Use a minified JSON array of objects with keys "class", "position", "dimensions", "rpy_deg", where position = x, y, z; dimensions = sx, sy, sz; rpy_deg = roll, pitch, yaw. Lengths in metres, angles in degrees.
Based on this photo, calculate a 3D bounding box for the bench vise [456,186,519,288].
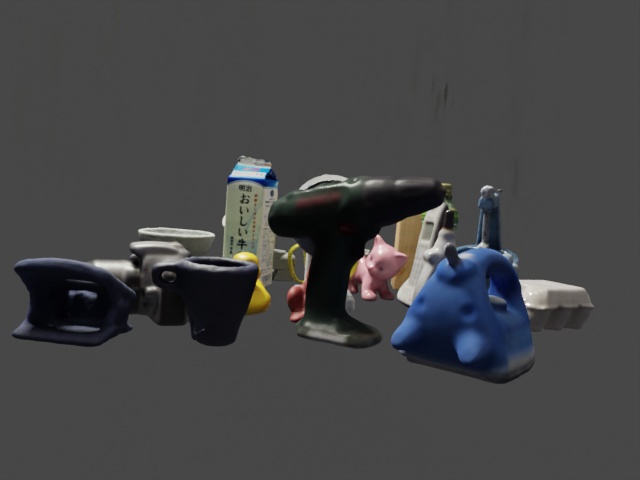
[{"class":"bench vise","position":[0.294,0.013,1.047],"dimensions":[0.121,0.220,0.208],"rpy_deg":[5,4,8]}]

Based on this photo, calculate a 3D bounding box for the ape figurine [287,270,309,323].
[{"class":"ape figurine","position":[-0.003,0.069,0.808],"dimensions":[0.077,0.092,0.076],"rpy_deg":[8,5,33]}]

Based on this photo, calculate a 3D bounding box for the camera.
[{"class":"camera","position":[-0.241,0.049,0.747],"dimensions":[0.137,0.101,0.142],"rpy_deg":[3,5,-23]}]

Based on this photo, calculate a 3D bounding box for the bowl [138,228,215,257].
[{"class":"bowl","position":[-0.319,0.017,1.272],"dimensions":[0.167,0.075,0.167],"rpy_deg":[5,4,0]}]

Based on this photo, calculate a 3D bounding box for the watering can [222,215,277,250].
[{"class":"watering can","position":[-0.149,-0.029,1.282],"dimensions":[0.100,0.194,0.173],"rpy_deg":[5,4,8]}]

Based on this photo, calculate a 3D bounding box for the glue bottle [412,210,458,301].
[{"class":"glue bottle","position":[0.174,0.043,0.814],"dimensions":[0.078,0.173,0.037],"rpy_deg":[4,4,-15]}]

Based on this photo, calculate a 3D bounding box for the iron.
[{"class":"iron","position":[0.189,0.072,0.656],"dimensions":[0.118,0.141,0.259],"rpy_deg":[8,5,37]}]

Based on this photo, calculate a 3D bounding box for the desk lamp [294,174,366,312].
[{"class":"desk lamp","position":[0.008,0.003,0.891],"dimensions":[0.118,0.213,0.203],"rpy_deg":[5,4,-4]}]

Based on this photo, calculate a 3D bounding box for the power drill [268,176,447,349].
[{"class":"power drill","position":[0.037,0.022,0.710],"dimensions":[0.228,0.208,0.076],"rpy_deg":[7,5,28]}]

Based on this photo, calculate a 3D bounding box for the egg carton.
[{"class":"egg carton","position":[0.354,0.103,0.916],"dimensions":[0.151,0.069,0.107],"rpy_deg":[2,5,-32]}]

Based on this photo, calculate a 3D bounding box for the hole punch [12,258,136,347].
[{"class":"hole punch","position":[-0.264,0.061,0.622],"dimensions":[0.108,0.091,0.101],"rpy_deg":[5,4,5]}]

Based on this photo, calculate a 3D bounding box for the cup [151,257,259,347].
[{"class":"cup","position":[-0.130,0.069,0.642],"dimensions":[0.118,0.095,0.091],"rpy_deg":[4,4,-15]}]

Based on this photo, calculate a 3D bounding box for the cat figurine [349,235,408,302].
[{"class":"cat figurine","position":[0.103,0.048,1.041],"dimensions":[0.067,0.118,0.127],"rpy_deg":[3,5,-27]}]

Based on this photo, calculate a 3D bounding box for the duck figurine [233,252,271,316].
[{"class":"duck figurine","position":[-0.110,0.061,0.846],"dimensions":[0.077,0.086,0.105],"rpy_deg":[6,4,12]}]

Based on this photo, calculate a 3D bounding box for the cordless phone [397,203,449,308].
[{"class":"cordless phone","position":[0.195,0.031,0.931],"dimensions":[0.094,0.185,0.147],"rpy_deg":[3,5,-21]}]
